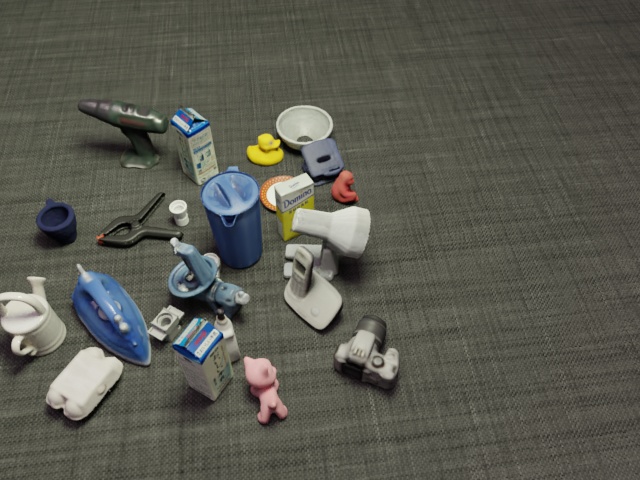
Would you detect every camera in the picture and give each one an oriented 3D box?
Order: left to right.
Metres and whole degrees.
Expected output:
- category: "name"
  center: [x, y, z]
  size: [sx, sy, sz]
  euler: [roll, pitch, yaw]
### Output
- category: "camera"
  center: [0.116, 0.237, 1.265]
  size: [0.143, 0.101, 0.137]
  euler: [18, 55, 13]

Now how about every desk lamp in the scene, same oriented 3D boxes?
- category: "desk lamp"
  center: [0.013, 0.005, 1.364]
  size: [0.203, 0.214, 0.118]
  euler: [1, 54, 0]

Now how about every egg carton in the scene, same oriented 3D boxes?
- category: "egg carton"
  center: [-0.500, 0.306, 1.223]
  size: [0.107, 0.069, 0.150]
  euler: [23, 57, 16]

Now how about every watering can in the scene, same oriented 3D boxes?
- category: "watering can"
  center: [-0.639, 0.161, 1.250]
  size: [0.101, 0.194, 0.172]
  euler: [-17, 56, -13]

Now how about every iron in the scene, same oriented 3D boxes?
- category: "iron"
  center: [-0.466, 0.164, 1.284]
  size: [0.119, 0.141, 0.257]
  euler: [-36, 62, -24]

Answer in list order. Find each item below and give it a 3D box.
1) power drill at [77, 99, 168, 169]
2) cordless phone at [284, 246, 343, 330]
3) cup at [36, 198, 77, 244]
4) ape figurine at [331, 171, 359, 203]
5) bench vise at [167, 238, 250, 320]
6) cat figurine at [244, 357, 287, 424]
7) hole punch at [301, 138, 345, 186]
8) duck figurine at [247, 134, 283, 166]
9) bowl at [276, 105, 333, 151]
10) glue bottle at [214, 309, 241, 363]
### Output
- category: "power drill"
  center: [-0.527, -0.296, 1.580]
  size: [0.229, 0.208, 0.075]
  euler: [3, 54, 1]
- category: "cordless phone"
  center: [-0.014, 0.106, 1.307]
  size: [0.147, 0.185, 0.094]
  euler: [37, 61, 24]
- category: "cup"
  center: [-0.665, -0.042, 1.462]
  size: [0.092, 0.095, 0.117]
  euler: [-26, 58, -18]
- category: "ape figurine"
  center: [0.069, -0.149, 1.554]
  size: [0.076, 0.092, 0.078]
  euler: [2, 54, 1]
- category: "bench vise"
  center: [-0.257, 0.076, 1.303]
  size: [0.207, 0.220, 0.121]
  euler: [6, 54, 4]
- category: "cat figurine"
  center: [-0.116, 0.305, 1.200]
  size: [0.067, 0.118, 0.127]
  euler: [-18, 56, -13]
- category: "hole punch"
  center: [0.010, -0.220, 1.606]
  size: [0.109, 0.091, 0.101]
  euler: [-20, 56, -15]
- category: "duck figurine"
  center: [-0.159, -0.267, 1.641]
  size: [0.104, 0.086, 0.077]
  euler: [1, 54, 0]
- category: "bowl"
  center: [-0.045, -0.316, 1.686]
  size: [0.167, 0.075, 0.167]
  euler: [1, 54, 0]
- category: "glue bottle"
  center: [-0.206, 0.198, 1.243]
  size: [0.037, 0.173, 0.078]
  euler: [-23, 57, -17]
